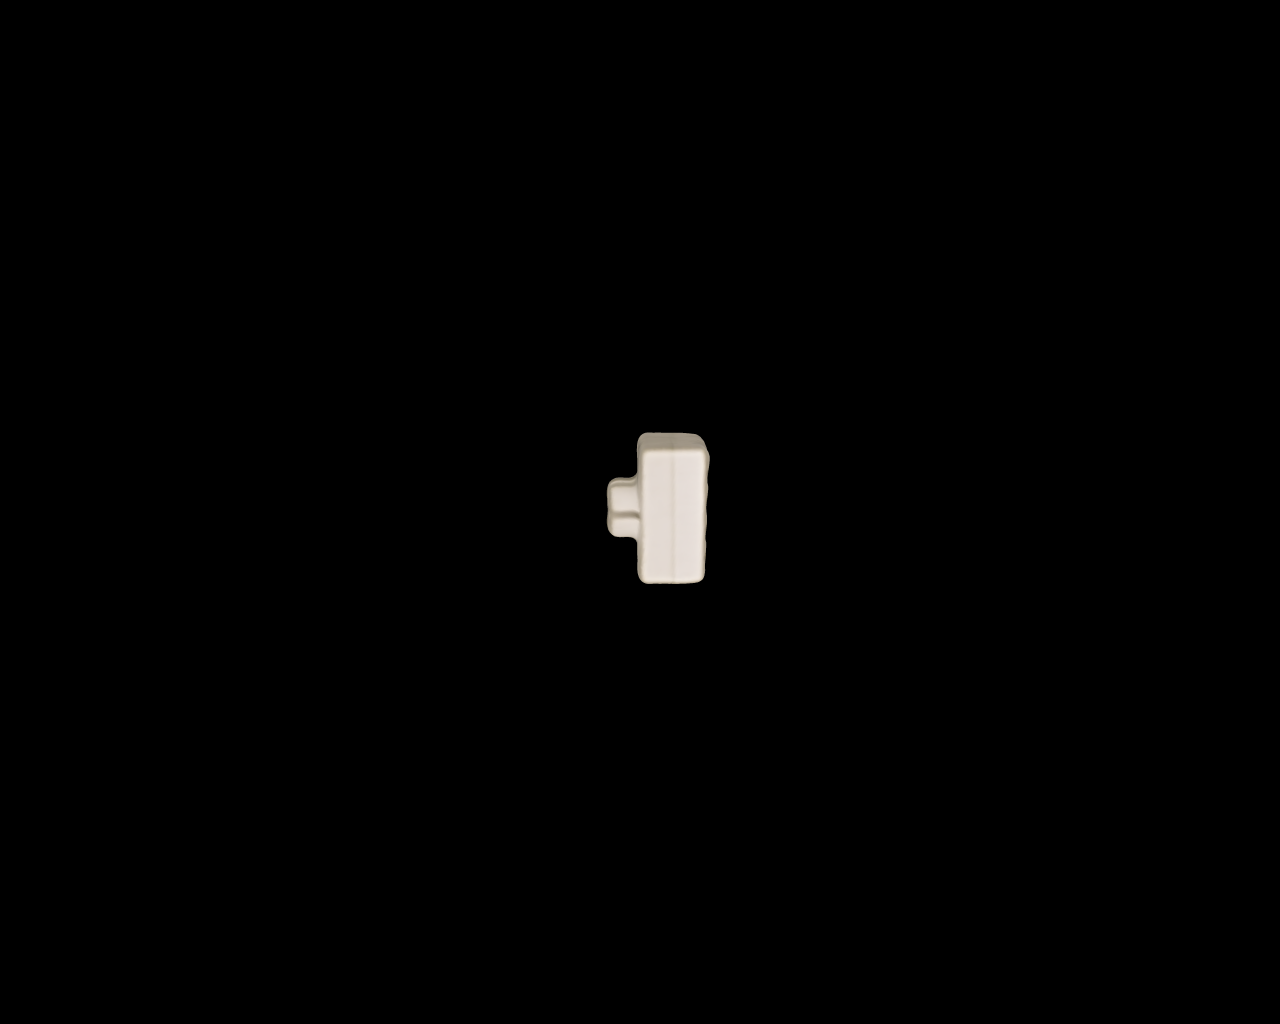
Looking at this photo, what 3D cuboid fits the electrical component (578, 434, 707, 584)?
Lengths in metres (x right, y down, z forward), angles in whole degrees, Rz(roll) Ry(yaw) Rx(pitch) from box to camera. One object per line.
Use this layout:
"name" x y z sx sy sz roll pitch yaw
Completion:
"electrical component" 0.001 -0.003 0.650 0.076 0.083 0.047 0 16 0
